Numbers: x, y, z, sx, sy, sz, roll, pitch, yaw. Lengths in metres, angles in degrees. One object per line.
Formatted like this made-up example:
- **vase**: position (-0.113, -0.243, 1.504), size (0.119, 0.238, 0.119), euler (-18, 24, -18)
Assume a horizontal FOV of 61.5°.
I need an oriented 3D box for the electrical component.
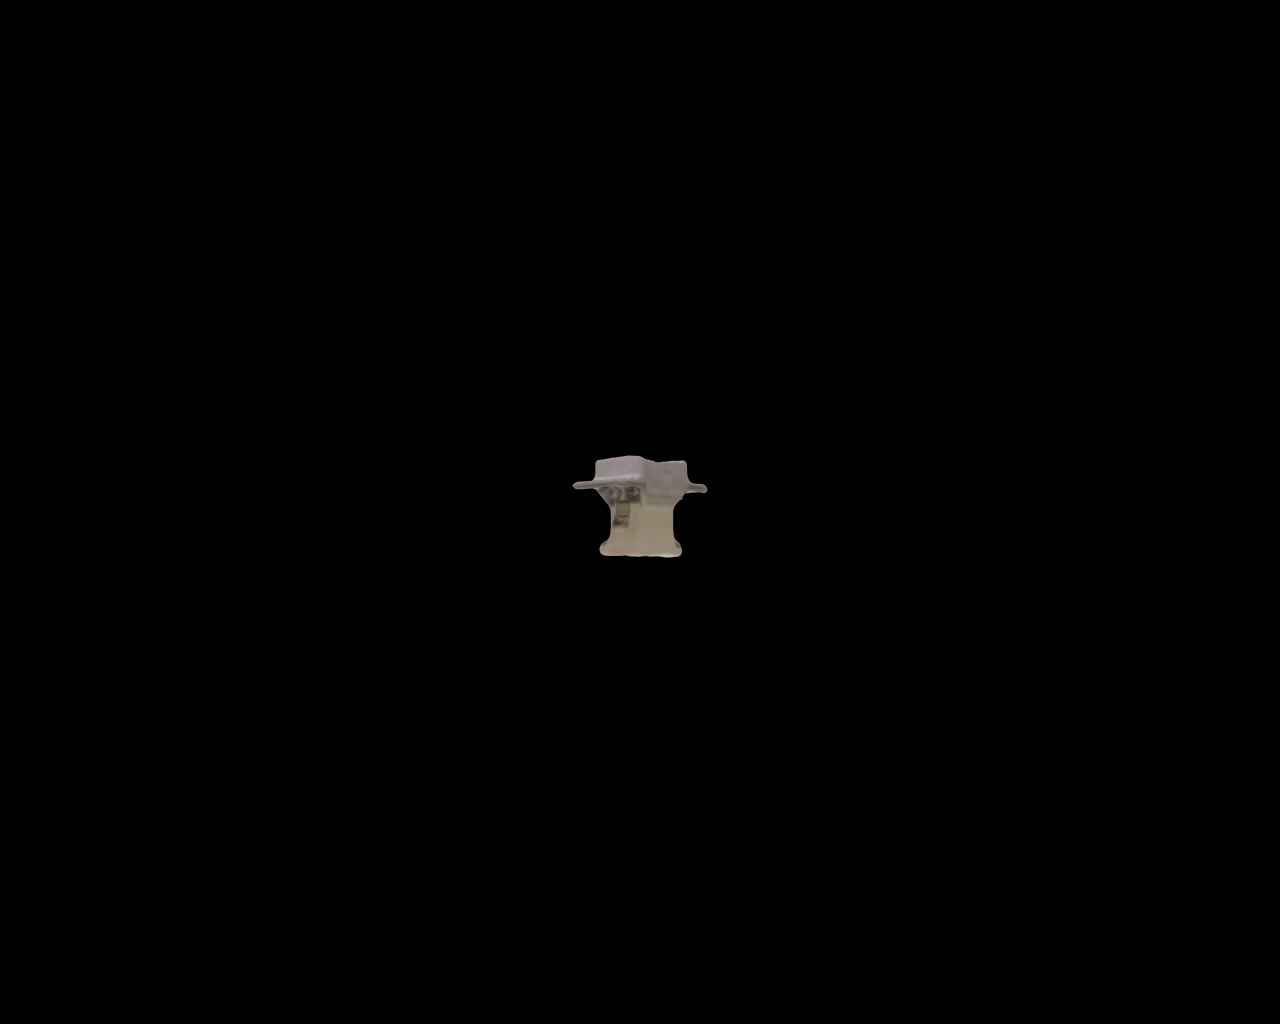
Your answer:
- **electrical component**: position (0.001, -0.003, 0.650), size (0.042, 0.063, 0.081), euler (-2, -3, 43)
